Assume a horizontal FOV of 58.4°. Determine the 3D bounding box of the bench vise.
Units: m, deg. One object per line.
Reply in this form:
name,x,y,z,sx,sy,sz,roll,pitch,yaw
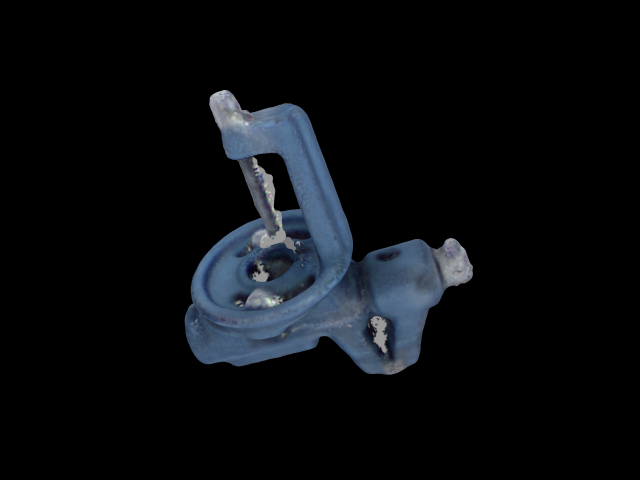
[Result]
bench vise,0.000,-0.005,0.409,0.208,0.220,0.121,-12,37,-17
